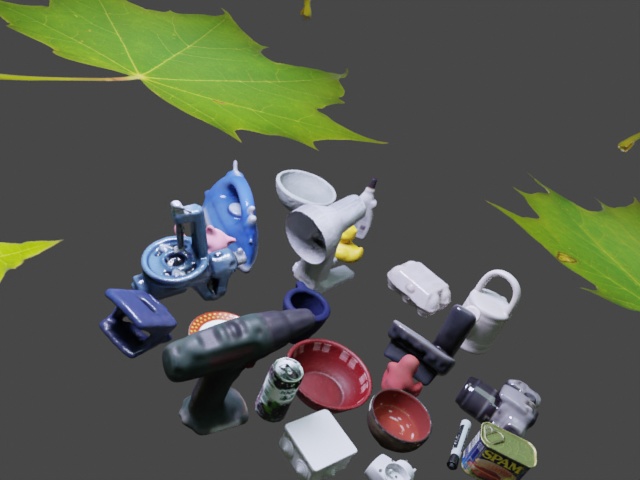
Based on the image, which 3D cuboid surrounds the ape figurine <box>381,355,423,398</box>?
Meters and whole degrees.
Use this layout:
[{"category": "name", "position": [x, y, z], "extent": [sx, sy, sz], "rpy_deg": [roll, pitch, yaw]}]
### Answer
[{"category": "ape figurine", "position": [0.157, 0.253, 1.072], "extent": [0.076, 0.092, 0.077], "rpy_deg": [-6, 42, -38]}]

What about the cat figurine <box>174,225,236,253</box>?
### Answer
[{"category": "cat figurine", "position": [-0.242, 0.008, 1.164], "extent": [0.128, 0.118, 0.067], "rpy_deg": [22, 32, 0]}]

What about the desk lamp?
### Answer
[{"category": "desk lamp", "position": [0.011, 0.004, 1.238], "extent": [0.117, 0.213, 0.204], "rpy_deg": [39, 35, 25]}]

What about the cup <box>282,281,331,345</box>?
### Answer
[{"category": "cup", "position": [-0.040, 0.146, 1.107], "extent": [0.092, 0.095, 0.117], "rpy_deg": [8, 34, -23]}]

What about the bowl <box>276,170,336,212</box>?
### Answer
[{"category": "bowl", "position": [-0.045, -0.113, 1.511], "extent": [0.167, 0.075, 0.167], "rpy_deg": [16, 32, -10]}]

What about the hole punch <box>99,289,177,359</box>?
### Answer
[{"category": "hole punch", "position": [-0.305, 0.126, 0.972], "extent": [0.108, 0.091, 0.101], "rpy_deg": [37, 34, 22]}]

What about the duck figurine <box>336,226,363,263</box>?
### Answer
[{"category": "duck figurine", "position": [0.064, 0.000, 1.400], "extent": [0.104, 0.086, 0.078], "rpy_deg": [29, 32, 10]}]

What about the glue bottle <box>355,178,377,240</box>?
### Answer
[{"category": "glue bottle", "position": [0.111, -0.085, 1.475], "extent": [0.078, 0.173, 0.037], "rpy_deg": [21, 32, -3]}]

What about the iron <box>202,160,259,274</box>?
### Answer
[{"category": "iron", "position": [-0.179, -0.060, 1.284], "extent": [0.119, 0.141, 0.257], "rpy_deg": [2, 37, -29]}]

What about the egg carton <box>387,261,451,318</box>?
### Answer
[{"category": "egg carton", "position": [0.232, 0.113, 1.352], "extent": [0.107, 0.069, 0.150], "rpy_deg": [-16, 49, -46]}]

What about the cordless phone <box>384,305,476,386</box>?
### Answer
[{"category": "cordless phone", "position": [0.220, 0.180, 1.133], "extent": [0.147, 0.185, 0.094], "rpy_deg": [32, 33, 15]}]

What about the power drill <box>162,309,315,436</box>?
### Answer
[{"category": "power drill", "position": [-0.130, 0.195, 0.867], "extent": [0.230, 0.208, 0.075], "rpy_deg": [-5, 41, -37]}]

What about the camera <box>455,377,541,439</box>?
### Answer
[{"category": "camera", "position": [0.340, 0.310, 1.094], "extent": [0.136, 0.101, 0.143], "rpy_deg": [34, 33, 18]}]

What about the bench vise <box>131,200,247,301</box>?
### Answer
[{"category": "bench vise", "position": [-0.235, 0.013, 1.064], "extent": [0.121, 0.220, 0.208], "rpy_deg": [39, 35, 25]}]

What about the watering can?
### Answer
[{"category": "watering can", "position": [0.366, 0.154, 1.255], "extent": [0.100, 0.194, 0.173], "rpy_deg": [29, 32, 11]}]
